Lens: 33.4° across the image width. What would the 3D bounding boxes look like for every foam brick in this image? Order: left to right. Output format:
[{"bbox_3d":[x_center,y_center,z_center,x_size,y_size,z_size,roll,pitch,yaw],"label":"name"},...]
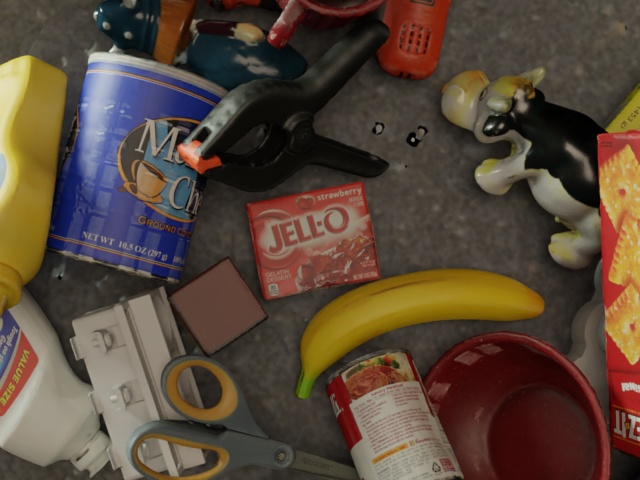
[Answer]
[{"bbox_3d":[-0.071,0.048,0.758,0.051,0.078,0.053,-34,90,-5],"label":"foam brick"}]

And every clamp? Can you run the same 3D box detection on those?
[{"bbox_3d":[-0.015,-0.072,0.743,0.171,0.039,0.120,-27,123,-21],"label":"clamp"}]

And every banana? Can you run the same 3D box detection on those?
[{"bbox_3d":[0.066,0.055,0.781,0.198,0.037,0.069,-18,129,-1],"label":"banana"}]

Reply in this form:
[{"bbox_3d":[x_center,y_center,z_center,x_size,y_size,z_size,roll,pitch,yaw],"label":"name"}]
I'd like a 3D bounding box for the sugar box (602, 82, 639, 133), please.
[{"bbox_3d":[0.296,-0.048,0.793,0.176,0.048,0.093,42,86,2],"label":"sugar box"}]

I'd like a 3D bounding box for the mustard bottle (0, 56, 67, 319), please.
[{"bbox_3d":[-0.212,-0.026,0.710,0.058,0.096,0.191,26,44,-36],"label":"mustard bottle"}]

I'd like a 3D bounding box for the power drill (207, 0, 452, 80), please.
[{"bbox_3d":[0.014,-0.223,0.786,0.187,0.057,0.184,11,87,-1],"label":"power drill"}]

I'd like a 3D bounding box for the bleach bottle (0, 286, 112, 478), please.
[{"bbox_3d":[-0.236,0.065,0.760,0.251,0.068,0.102,46,80,-3],"label":"bleach bottle"}]

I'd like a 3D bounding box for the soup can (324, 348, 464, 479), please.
[{"bbox_3d":[0.052,0.136,0.744,0.068,0.068,0.102,-21,65,-3],"label":"soup can"}]

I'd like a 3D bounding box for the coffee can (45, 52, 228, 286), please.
[{"bbox_3d":[-0.130,-0.048,0.748,0.103,0.103,0.140,15,87,-1],"label":"coffee can"}]

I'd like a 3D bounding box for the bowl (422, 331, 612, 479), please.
[{"bbox_3d":[0.140,0.146,0.748,0.162,0.055,0.162,-7,80,41],"label":"bowl"}]

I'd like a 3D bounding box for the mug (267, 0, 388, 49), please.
[{"bbox_3d":[0.001,-0.178,0.714,0.093,0.081,0.117,31,86,-7],"label":"mug"}]

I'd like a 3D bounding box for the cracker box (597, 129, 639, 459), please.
[{"bbox_3d":[0.269,0.028,0.708,0.164,0.072,0.214,-8,99,-26],"label":"cracker box"}]

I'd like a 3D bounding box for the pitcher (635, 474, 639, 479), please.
[{"bbox_3d":[0.223,0.270,0.740,0.149,0.145,0.243,43,90,13],"label":"pitcher"}]

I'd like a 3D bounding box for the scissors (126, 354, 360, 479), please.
[{"bbox_3d":[-0.034,0.128,0.732,0.201,0.016,0.096,4,88,-27],"label":"scissors"}]

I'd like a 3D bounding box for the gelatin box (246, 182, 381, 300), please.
[{"bbox_3d":[-0.005,0.001,0.786,0.089,0.030,0.073,-10,87,-3],"label":"gelatin box"}]
